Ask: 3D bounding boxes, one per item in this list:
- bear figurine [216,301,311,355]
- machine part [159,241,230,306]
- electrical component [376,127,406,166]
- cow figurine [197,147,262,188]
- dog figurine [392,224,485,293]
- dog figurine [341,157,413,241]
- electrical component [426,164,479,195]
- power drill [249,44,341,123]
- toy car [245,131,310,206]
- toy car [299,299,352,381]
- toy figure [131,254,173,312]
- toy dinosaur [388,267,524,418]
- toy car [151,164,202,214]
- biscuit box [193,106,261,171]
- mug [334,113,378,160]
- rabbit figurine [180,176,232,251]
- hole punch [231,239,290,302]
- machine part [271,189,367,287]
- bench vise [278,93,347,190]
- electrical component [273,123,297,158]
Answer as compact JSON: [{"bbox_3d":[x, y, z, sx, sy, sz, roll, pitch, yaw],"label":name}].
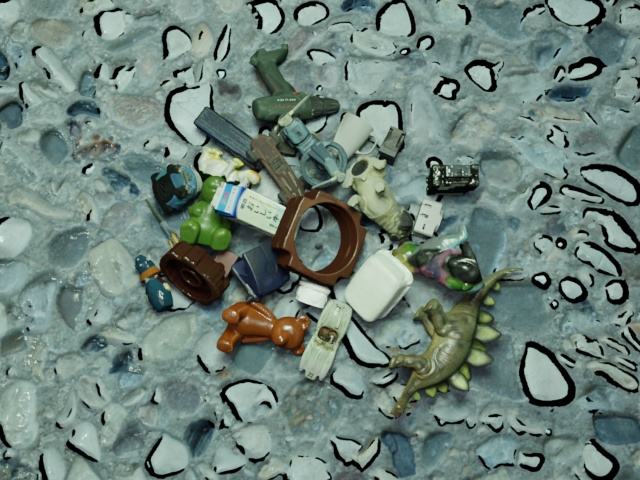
[{"bbox_3d":[-0.131,0.221,1.289,0.196,0.132,0.120,20,110,9],"label":"bear figurine"},{"bbox_3d":[-0.302,0.080,1.293,0.179,0.179,0.056,31,53,7],"label":"machine part"},{"bbox_3d":[0.172,-0.221,1.365,0.048,0.074,0.119,24,79,7],"label":"electrical component"},{"bbox_3d":[-0.237,-0.165,1.376,0.167,0.068,0.098,29,101,10],"label":"cow figurine"},{"bbox_3d":[0.261,0.064,1.275,0.219,0.108,0.192,-19,47,16],"label":"dog figurine"},{"bbox_3d":[0.154,-0.103,1.332,0.121,0.190,0.172,-18,51,30],"label":"dog figurine"},{"bbox_3d":[0.326,-0.149,1.318,0.115,0.134,0.058,-2,82,0],"label":"electrical component"},{"bbox_3d":[-0.081,-0.399,1.397,0.232,0.086,0.207,-18,82,-21],"label":"power drill"},{"bbox_3d":[-0.102,-0.176,1.352,0.089,0.053,0.202,-38,106,-13],"label":"toy car"},{"bbox_3d":[0.015,0.243,1.310,0.074,0.056,0.201,24,83,6],"label":"toy car"},{"bbox_3d":[-0.420,0.107,1.350,0.064,0.057,0.154,-25,76,-18],"label":"toy figure"},{"bbox_3d":[0.316,0.229,1.281,0.198,0.105,0.471,33,83,1],"label":"toy dinosaur"},{"bbox_3d":[-0.352,-0.137,1.357,0.103,0.162,0.109,-19,85,-45],"label":"toy car"},{"bbox_3d":[-0.231,-0.265,1.398,0.203,0.059,0.063,36,85,7],"label":"biscuit box"},{"bbox_3d":[0.086,-0.253,1.378,0.109,0.081,0.107,33,95,1],"label":"mug"},{"bbox_3d":[-0.260,-0.077,1.323,0.121,0.159,0.170,16,105,-7],"label":"rabbit figurine"},{"bbox_3d":[-0.137,0.071,1.303,0.142,0.092,0.116,-28,74,-44],"label":"hole punch"},{"bbox_3d":[-0.003,-0.004,1.294,0.201,0.087,0.201,26,79,-24],"label":"machine part"},{"bbox_3d":[-0.005,-0.205,1.278,0.129,0.241,0.223,-31,124,-3],"label":"bench vise"},{"bbox_3d":[-0.085,-0.260,1.398,0.102,0.045,0.078,19,81,5],"label":"electrical component"}]
